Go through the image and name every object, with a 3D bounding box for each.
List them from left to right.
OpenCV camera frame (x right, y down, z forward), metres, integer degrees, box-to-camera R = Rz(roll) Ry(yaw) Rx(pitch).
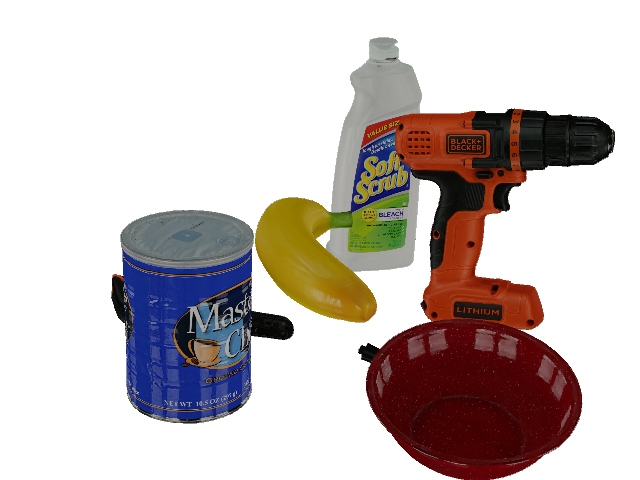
[{"bbox_3d":[-0.156,0.084,1.136,0.210,0.036,0.164,18,21,28],"label":"clamp"},{"bbox_3d":[-0.105,0.059,0.850,0.103,0.140,0.103,2,23,-1],"label":"coffee can"},{"bbox_3d":[-0.007,0.004,0.676,0.069,0.037,0.198,-2,19,-2],"label":"banana"},{"bbox_3d":[0.057,-0.092,1.154,0.102,0.251,0.068,-3,25,-7],"label":"bleach bottle"},{"bbox_3d":[0.096,0.137,1.112,0.121,0.020,0.020,23,5,11],"label":"marker"},{"bbox_3d":[0.115,0.130,0.816,0.162,0.055,0.162,0,35,0],"label":"bowl"},{"bbox_3d":[0.157,-0.020,0.922,0.185,0.188,0.057,3,13,20],"label":"power drill"}]
